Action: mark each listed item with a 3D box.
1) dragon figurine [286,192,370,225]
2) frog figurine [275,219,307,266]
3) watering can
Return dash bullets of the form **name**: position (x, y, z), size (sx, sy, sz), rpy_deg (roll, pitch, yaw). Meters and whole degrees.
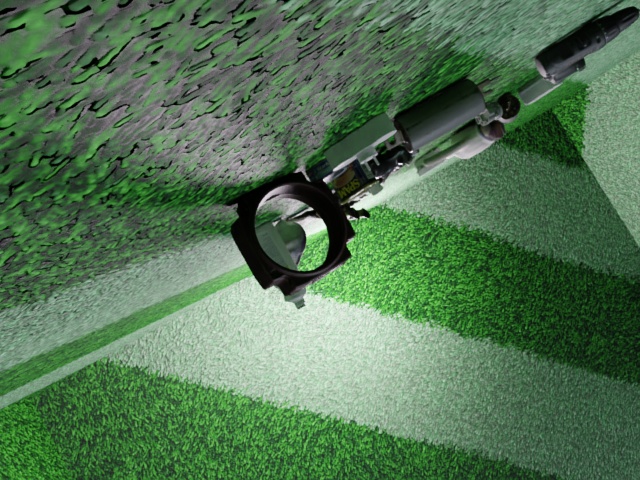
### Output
- **dragon figurine**: position (0.005, -0.079, 1.562), size (0.240, 0.123, 0.411), rpy_deg (-22, 172, 28)
- **frog figurine**: position (-0.123, 0.002, 1.503), size (0.159, 0.140, 0.121), rpy_deg (17, 156, -14)
- **watering can**: position (0.525, -0.348, 1.840), size (0.352, 0.104, 0.221), rpy_deg (-27, 175, -43)
